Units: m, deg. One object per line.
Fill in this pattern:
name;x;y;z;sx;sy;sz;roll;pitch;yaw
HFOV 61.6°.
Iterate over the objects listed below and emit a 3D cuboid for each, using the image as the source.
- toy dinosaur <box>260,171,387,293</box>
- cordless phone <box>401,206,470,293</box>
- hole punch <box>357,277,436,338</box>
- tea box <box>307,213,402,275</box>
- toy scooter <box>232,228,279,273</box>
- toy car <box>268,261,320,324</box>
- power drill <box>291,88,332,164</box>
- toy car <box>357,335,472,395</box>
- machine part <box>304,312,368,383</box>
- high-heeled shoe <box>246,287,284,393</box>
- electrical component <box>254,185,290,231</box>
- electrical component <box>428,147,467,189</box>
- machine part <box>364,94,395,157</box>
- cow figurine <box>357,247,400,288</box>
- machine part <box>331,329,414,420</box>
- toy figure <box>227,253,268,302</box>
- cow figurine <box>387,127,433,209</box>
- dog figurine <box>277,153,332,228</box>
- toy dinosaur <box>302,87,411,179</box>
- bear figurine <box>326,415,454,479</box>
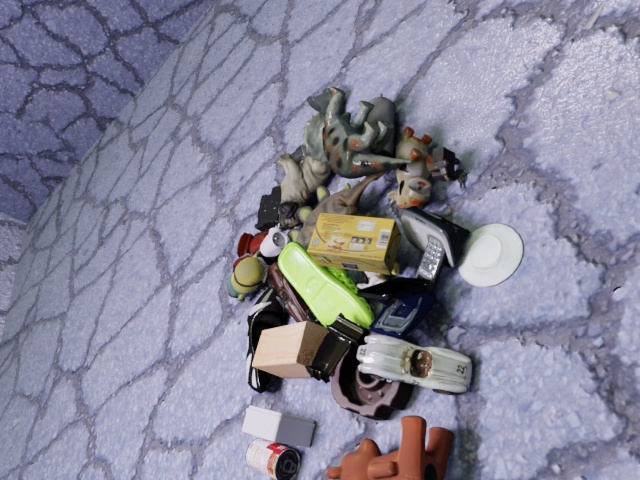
toy dinosaur;-0.003;-0.004;1.301;0.471;0.105;0.199;-50;32;18
cordless phone;0.205;0.037;1.079;0.147;0.088;0.184;36;112;51
hole punch;0.149;0.123;1.017;0.142;0.116;0.092;-8;99;63
tea box;0.071;0.006;1.100;0.170;0.068;0.098;8;63;27
toy scooter;-0.179;0.020;1.488;0.184;0.075;0.135;-31;44;35
toy car;-0.063;0.138;1.236;0.202;0.053;0.089;59;140;21
power drill;-0.007;-0.317;1.524;0.232;0.086;0.207;-17;50;37
toy car;0.165;0.219;0.949;0.202;0.056;0.073;10;65;13
machine part;0.030;0.212;1.048;0.084;0.039;0.139;31;67;20
high-heeled shoe;-0.124;0.228;1.266;0.145;0.086;0.248;-152;75;-71
electrical component;-0.118;-0.090;1.507;0.115;0.058;0.134;-11;58;40
electrical component;0.267;-0.150;1.116;0.045;0.102;0.078;0;76;43
machine part;0.146;-0.266;1.330;0.079;0.079;0.243;-19;51;38
cow figurine;0.116;0.061;1.153;0.098;0.068;0.167;-24;47;40
machine part;0.105;0.260;1.044;0.179;0.056;0.179;-25;48;32
toy figure;-0.197;0.106;1.407;0.089;0.082;0.180;-33;-4;-40
cow figurine;0.199;-0.145;1.179;0.195;0.085;0.127;-91;22;-48
dog figurine;-0.032;-0.129;1.425;0.172;0.121;0.190;-7;85;-1
toy dinosaur;0.068;-0.213;1.232;0.192;0.131;0.405;-64;29;30
bear figurine;0.114;0.372;0.917;0.196;0.120;0.132;-15;51;46
